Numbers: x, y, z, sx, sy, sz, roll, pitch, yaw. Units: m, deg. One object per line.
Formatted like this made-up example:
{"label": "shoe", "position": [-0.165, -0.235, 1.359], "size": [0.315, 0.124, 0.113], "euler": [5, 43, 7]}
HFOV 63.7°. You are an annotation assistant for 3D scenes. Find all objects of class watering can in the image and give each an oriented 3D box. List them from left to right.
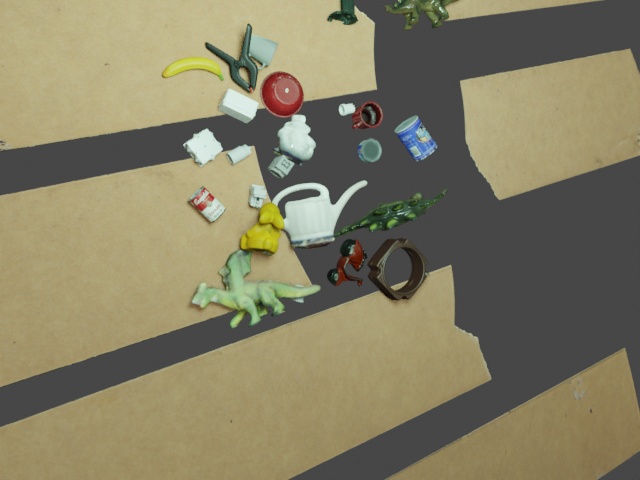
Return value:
{"label": "watering can", "position": [0.005, -0.089, 1.767], "size": [0.348, 0.104, 0.224], "euler": [-9, 92, -5]}

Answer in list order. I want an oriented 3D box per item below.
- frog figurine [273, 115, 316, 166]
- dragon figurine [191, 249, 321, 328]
{"label": "frog figurine", "position": [-0.075, -0.345, 1.747], "size": [0.137, 0.123, 0.159], "euler": [24, 92, -3]}
{"label": "dragon figurine", "position": [-0.218, 0.142, 1.688], "size": [0.413, 0.121, 0.243], "euler": [-23, 91, -22]}
